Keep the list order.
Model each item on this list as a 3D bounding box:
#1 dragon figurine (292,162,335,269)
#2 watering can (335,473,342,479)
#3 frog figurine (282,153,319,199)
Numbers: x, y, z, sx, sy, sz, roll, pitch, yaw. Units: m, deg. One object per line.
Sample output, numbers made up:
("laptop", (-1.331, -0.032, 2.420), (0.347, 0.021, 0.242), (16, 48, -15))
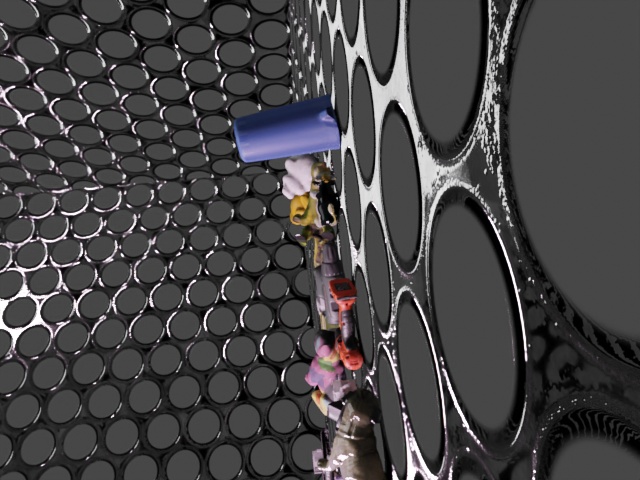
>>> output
("dragon figurine", (0.005, -0.079, 1.573), (0.401, 0.122, 0.248), (86, 14, -55))
("watering can", (0.072, 0.807, 1.513), (0.339, 0.104, 0.230), (91, -6, -55))
("frog figurine", (-0.073, -0.223, 1.768), (0.162, 0.137, 0.121), (-42, -172, -35))
